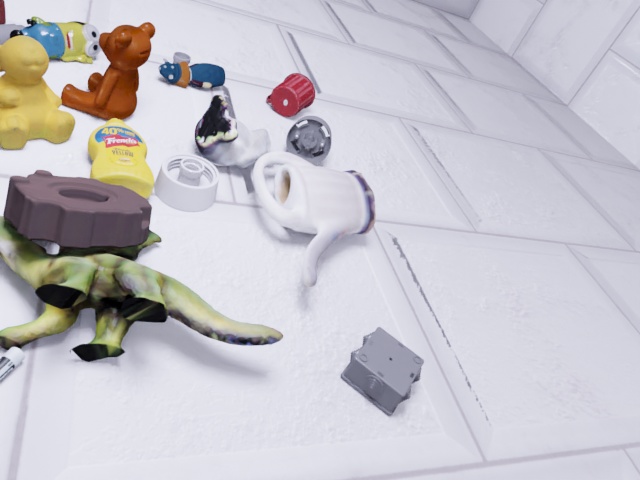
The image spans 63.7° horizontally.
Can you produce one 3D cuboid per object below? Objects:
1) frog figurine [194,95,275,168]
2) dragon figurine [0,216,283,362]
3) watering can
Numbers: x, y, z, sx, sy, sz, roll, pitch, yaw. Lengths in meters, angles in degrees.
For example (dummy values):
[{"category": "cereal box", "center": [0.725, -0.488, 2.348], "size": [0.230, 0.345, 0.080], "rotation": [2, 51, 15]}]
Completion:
[{"category": "frog figurine", "center": [-0.167, -0.191, 1.026], "size": [0.139, 0.122, 0.157], "rotation": [41, 2, 33]}, {"category": "dragon figurine", "center": [-0.259, 0.037, 0.676], "size": [0.409, 0.120, 0.248], "rotation": [12, 31, -20]}, {"category": "watering can", "center": [0.003, -0.046, 0.919], "size": [0.224, 0.102, 0.355], "rotation": [3, 42, -29]}]
